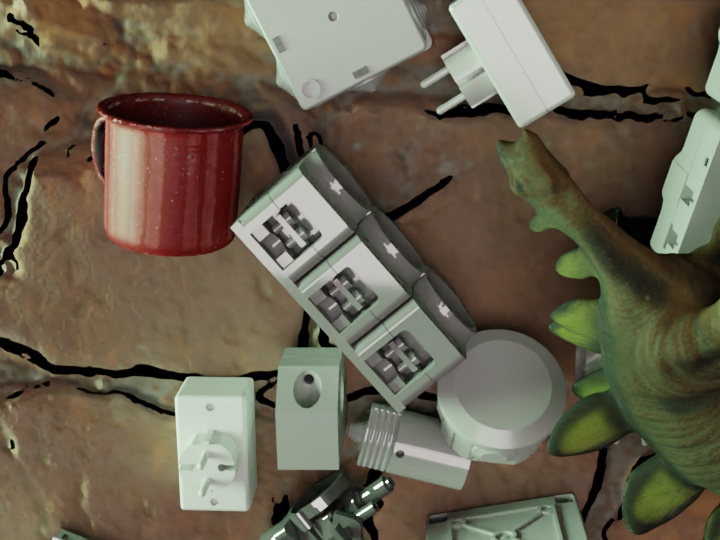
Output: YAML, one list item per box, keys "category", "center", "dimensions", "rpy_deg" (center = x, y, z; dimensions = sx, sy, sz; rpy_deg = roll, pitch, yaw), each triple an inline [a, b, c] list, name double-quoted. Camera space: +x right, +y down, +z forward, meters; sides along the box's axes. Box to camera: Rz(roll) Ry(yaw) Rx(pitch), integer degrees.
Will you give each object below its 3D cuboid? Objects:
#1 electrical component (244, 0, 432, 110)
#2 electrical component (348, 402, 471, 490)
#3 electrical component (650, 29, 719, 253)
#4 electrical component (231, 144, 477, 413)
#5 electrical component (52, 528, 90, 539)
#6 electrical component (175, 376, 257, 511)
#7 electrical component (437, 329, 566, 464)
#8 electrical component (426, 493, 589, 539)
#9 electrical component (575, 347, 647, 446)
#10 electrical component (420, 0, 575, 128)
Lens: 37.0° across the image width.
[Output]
- category: "electrical component"
  center: [-0.014, -0.152, 0.643]
  dimensions: [0.100, 0.048, 0.099]
  rpy_deg: [-25, 103, 10]
- category: "electrical component"
  center: [0.032, 0.116, 0.718]
  dimensions: [0.081, 0.043, 0.043]
  rpy_deg: [14, 106, 0]
- category: "electrical component"
  center: [0.246, -0.078, 0.601]
  dimensions: [0.105, 0.060, 0.186]
  rpy_deg: [13, 110, -4]
- category: "electrical component"
  center: [0.000, 0.000, 0.664]
  dimensions: [0.062, 0.089, 0.150]
  rpy_deg: [-39, 100, 13]
- category: "electrical component"
  center: [-0.172, 0.243, 0.754]
  dimensions: [0.121, 0.078, 0.063]
  rpy_deg: [23, 127, -3]
- category: "electrical component"
  center: [-0.098, 0.122, 0.711]
  dimensions: [0.047, 0.075, 0.083]
  rpy_deg: [1, 106, 3]
- category: "electrical component"
  center: [0.088, 0.083, 0.685]
  dimensions: [0.080, 0.051, 0.080]
  rpy_deg: [1, 61, -1]
- category: "electrical component"
  center: [0.099, 0.199, 0.704]
  dimensions: [0.109, 0.108, 0.056]
  rpy_deg: [-10, 102, 6]
- category: "electrical component"
  center: [0.180, 0.078, 0.699]
  dimensions: [0.077, 0.043, 0.079]
  rpy_deg: [3, 107, 3]
- category: "electrical component"
  center: [0.074, -0.123, 0.647]
  dimensions: [0.076, 0.047, 0.083]
  rpy_deg: [-31, 102, 11]
